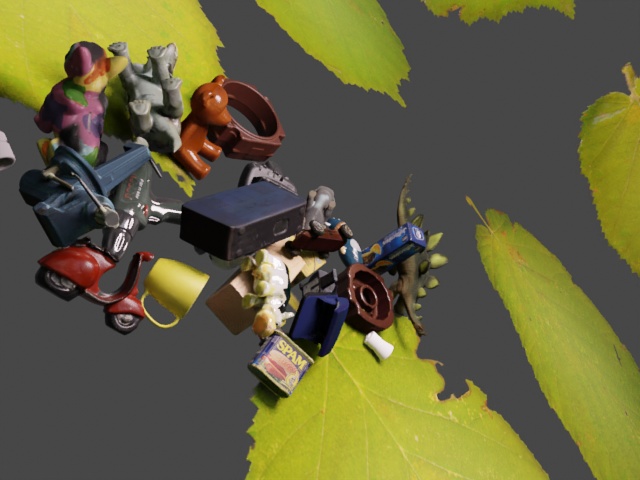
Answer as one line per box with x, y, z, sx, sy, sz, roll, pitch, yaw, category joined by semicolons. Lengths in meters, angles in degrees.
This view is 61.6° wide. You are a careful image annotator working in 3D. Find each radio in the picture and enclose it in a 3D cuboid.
-0.137;-0.041;1.013;0.131;0.073;0.229;25;31;28;radio

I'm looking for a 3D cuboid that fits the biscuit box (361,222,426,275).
0.176;0.032;1.376;0.062;0.202;0.059;24;46;-33;biscuit box

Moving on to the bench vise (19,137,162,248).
-0.360;-0.097;0.868;0.240;0.224;0.128;-45;130;-36;bench vise

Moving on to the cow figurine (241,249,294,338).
-0.088;0.106;0.979;0.098;0.068;0.167;27;44;-42;cow figurine

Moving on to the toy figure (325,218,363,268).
0.064;0.004;1.405;0.064;0.058;0.154;69;-2;-68;toy figure

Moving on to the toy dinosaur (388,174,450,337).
0.241;0.035;1.454;0.105;0.198;0.471;23;46;-40;toy dinosaur

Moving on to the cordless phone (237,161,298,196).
-0.132;-0.153;1.315;0.146;0.088;0.184;25;32;-32;cordless phone

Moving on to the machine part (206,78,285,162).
-0.197;-0.302;1.346;0.201;0.087;0.201;-2;60;-49;machine part

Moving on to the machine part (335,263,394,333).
0.111;0.147;1.332;0.179;0.056;0.179;29;42;-31;machine part

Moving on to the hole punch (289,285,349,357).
0.014;0.171;1.108;0.092;0.142;0.115;24;12;35;hole punch

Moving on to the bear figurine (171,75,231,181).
-0.240;-0.244;1.151;0.132;0.196;0.120;40;34;-20;bear figurine

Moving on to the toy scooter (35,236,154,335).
-0.343;0.054;0.857;0.183;0.075;0.135;39;68;-26;toy scooter

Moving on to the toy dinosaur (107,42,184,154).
-0.323;-0.250;1.051;0.131;0.192;0.405;-12;57;-10;toy dinosaur

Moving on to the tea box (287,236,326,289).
-0.076;0.014;1.223;0.169;0.068;0.098;56;35;3;tea box

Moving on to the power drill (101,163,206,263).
-0.303;-0.033;1.012;0.207;0.086;0.232;14;49;-32;power drill

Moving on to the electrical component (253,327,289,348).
-0.092;0.201;1.085;0.094;0.021;0.063;45;36;-9;electrical component

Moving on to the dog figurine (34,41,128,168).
-0.409;-0.232;0.933;0.108;0.219;0.191;0;59;-44;dog figurine

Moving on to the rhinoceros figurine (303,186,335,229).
-0.007;-0.064;1.338;0.073;0.112;0.190;19;53;2;rhinoceros figurine

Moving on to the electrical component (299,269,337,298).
0.007;0.106;1.194;0.047;0.119;0.075;25;41;-36;electrical component

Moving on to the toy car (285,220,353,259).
-0.002;-0.004;1.166;0.202;0.089;0.053;6;50;-59;toy car
